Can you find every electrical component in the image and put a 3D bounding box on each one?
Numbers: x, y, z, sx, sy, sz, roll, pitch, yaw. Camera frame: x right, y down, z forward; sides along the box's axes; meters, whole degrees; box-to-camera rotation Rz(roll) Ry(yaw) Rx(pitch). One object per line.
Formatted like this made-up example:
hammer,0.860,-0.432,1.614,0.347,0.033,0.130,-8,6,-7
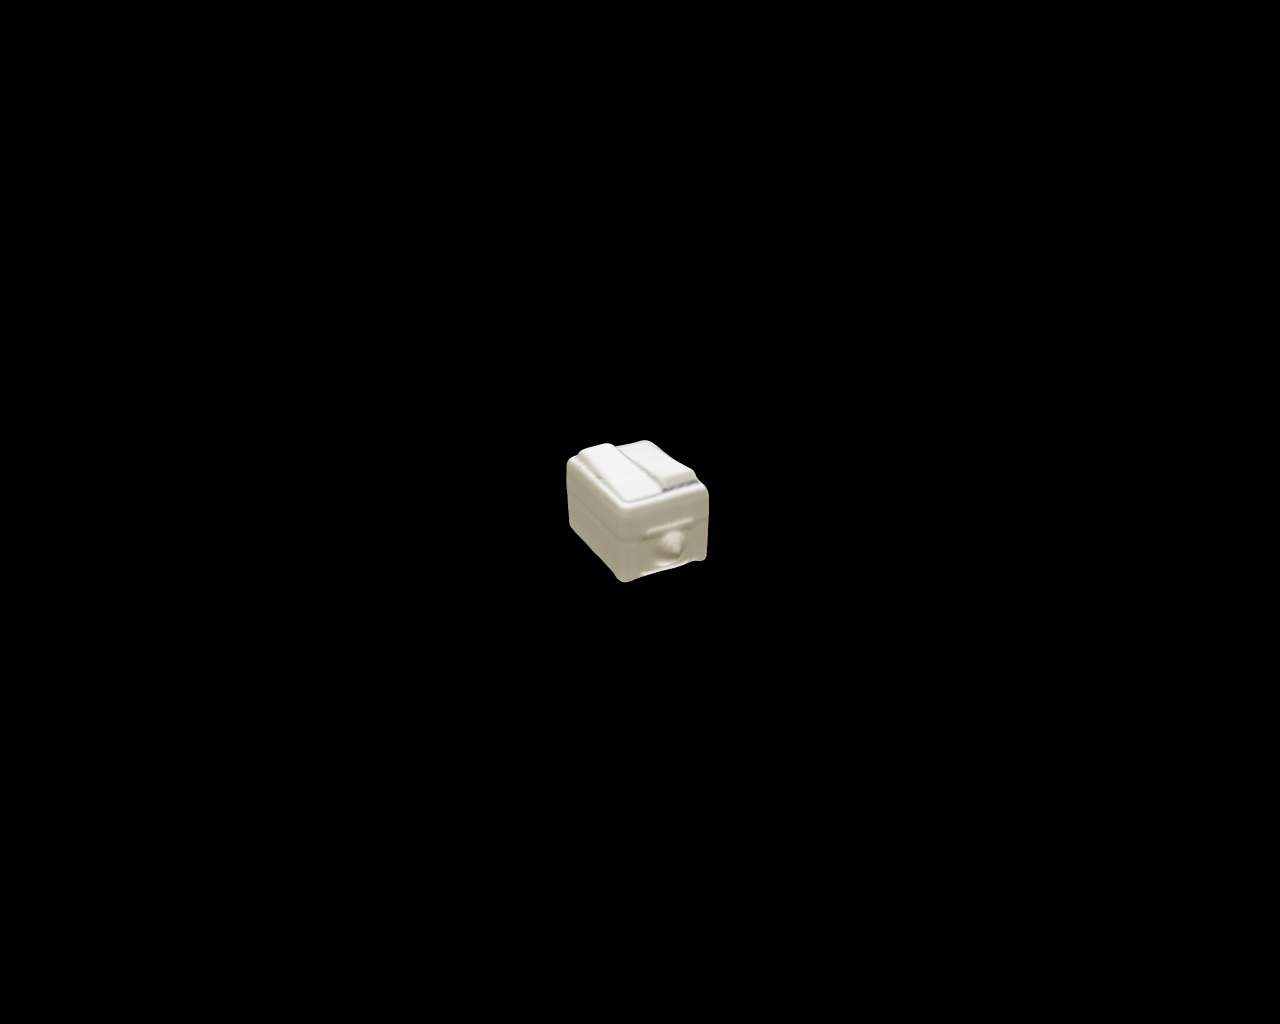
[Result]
electrical component,0.001,-0.003,0.650,0.062,0.061,0.096,-14,32,-24
